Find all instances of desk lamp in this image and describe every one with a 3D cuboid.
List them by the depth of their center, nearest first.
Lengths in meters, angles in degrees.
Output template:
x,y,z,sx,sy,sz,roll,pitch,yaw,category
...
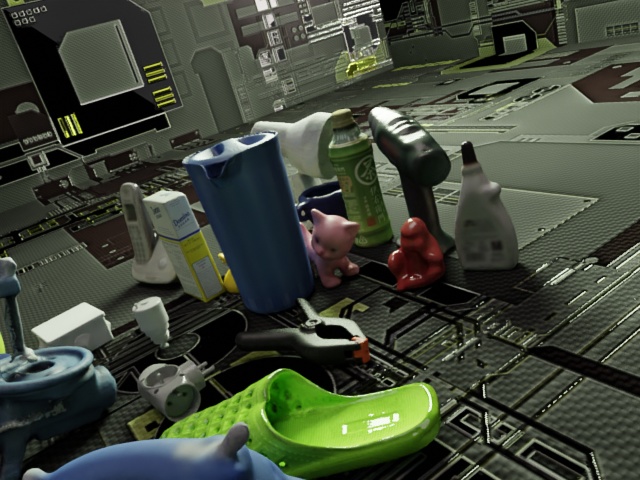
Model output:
x,y,z,sx,sy,sz,roll,pitch,yaw,category
-0.040,-0.131,1.094,0.202,0.214,0.118,-4,24,31,desk lamp

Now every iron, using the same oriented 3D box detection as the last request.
x,y,z,sx,sy,sz,roll,pitch,yaw,category
-0.137,0.202,0.407,0.258,0.142,0.118,-12,21,11,iron

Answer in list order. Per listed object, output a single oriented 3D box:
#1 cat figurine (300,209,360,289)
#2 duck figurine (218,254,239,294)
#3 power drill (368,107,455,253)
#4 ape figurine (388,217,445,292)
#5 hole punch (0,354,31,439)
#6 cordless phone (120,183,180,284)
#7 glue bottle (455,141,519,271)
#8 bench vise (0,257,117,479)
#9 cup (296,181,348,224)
x,y,z,sx,sy,sz,roll,pitch,yaw,category
0.008,0.003,0.847,0.067,0.118,0.127,-29,24,-30,cat figurine
-0.115,0.027,0.924,0.105,0.086,0.077,-23,21,-18,duck figurine
0.134,-0.088,0.855,0.075,0.209,0.229,-19,20,-6,power drill
0.129,0.014,0.761,0.076,0.092,0.077,-31,25,-33,ape figurine
-0.396,0.200,0.685,0.109,0.091,0.100,-31,25,-34,hole punch
-0.298,-0.014,1.029,0.147,0.185,0.094,0,26,37,cordless phone
0.205,-0.043,0.736,0.077,0.173,0.037,-2,25,35,glue bottle
-0.336,0.143,0.600,0.121,0.220,0.208,-5,23,29,bench vise
0.008,-0.039,0.989,0.118,0.095,0.091,-32,25,-35,cup
